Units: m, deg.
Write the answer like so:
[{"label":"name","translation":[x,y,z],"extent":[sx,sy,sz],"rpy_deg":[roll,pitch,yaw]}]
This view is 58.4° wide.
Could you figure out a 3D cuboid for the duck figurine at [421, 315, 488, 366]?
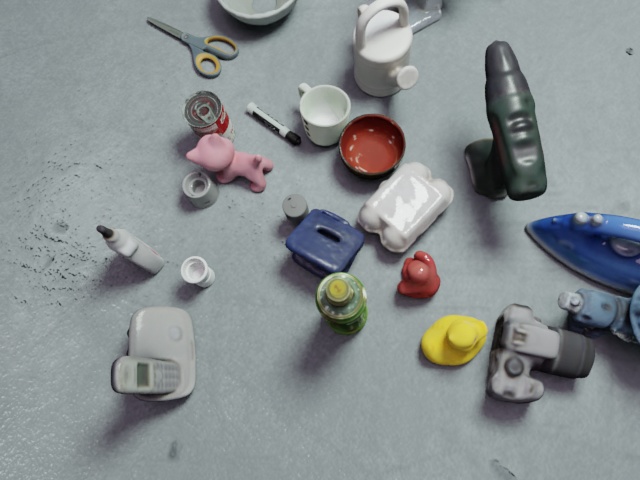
[{"label":"duck figurine","translation":[0.206,0.149,0.870],"extent":[0.104,0.086,0.077],"rpy_deg":[-19,74,0]}]

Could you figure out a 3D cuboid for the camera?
[{"label":"camera","translation":[0.327,0.175,0.844],"extent":[0.136,0.101,0.143],"rpy_deg":[12,76,8]}]

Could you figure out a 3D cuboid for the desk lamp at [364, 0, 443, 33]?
[{"label":"desk lamp","translation":[0.179,-0.467,0.976],"extent":[0.203,0.213,0.118],"rpy_deg":[-31,74,-4]}]

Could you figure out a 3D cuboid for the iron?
[{"label":"iron","translation":[0.452,0.000,0.859],"extent":[0.258,0.141,0.119],"rpy_deg":[17,77,10]}]

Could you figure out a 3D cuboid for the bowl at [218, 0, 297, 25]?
[{"label":"bowl","translation":[-0.110,-0.466,1.074],"extent":[0.167,0.075,0.167],"rpy_deg":[-1,74,5]}]

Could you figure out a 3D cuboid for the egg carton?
[{"label":"egg carton","translation":[0.139,-0.056,0.941],"extent":[0.107,0.069,0.150],"rpy_deg":[42,82,14]}]

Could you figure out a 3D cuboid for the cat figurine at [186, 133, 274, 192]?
[{"label":"cat figurine","translation":[-0.152,-0.139,0.965],"extent":[0.127,0.118,0.067],"rpy_deg":[11,76,8]}]

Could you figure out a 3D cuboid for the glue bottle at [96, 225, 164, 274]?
[{"label":"glue bottle","translation":[-0.309,0.007,0.910],"extent":[0.078,0.173,0.037],"rpy_deg":[33,80,13]}]

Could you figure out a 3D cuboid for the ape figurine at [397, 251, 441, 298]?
[{"label":"ape figurine","translation":[0.154,0.055,0.897],"extent":[0.078,0.092,0.076],"rpy_deg":[-40,75,-6]}]

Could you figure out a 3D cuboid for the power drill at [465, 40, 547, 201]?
[{"label":"power drill","translation":[0.281,-0.157,0.883],"extent":[0.075,0.208,0.229],"rpy_deg":[-12,74,2]}]

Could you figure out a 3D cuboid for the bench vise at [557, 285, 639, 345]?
[{"label":"bench vise","translation":[0.449,0.111,0.788],"extent":[0.207,0.220,0.121],"rpy_deg":[-7,74,3]}]

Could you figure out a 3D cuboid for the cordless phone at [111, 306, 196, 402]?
[{"label":"cordless phone","translation":[-0.255,0.166,0.855],"extent":[0.094,0.185,0.147],"rpy_deg":[-10,74,3]}]

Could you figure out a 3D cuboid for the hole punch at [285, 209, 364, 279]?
[{"label":"hole punch","translation":[0.008,0.003,0.925],"extent":[0.108,0.091,0.101],"rpy_deg":[29,79,12]}]

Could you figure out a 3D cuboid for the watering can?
[{"label":"watering can","translation":[0.109,-0.326,0.953],"extent":[0.172,0.194,0.101],"rpy_deg":[41,82,14]}]
